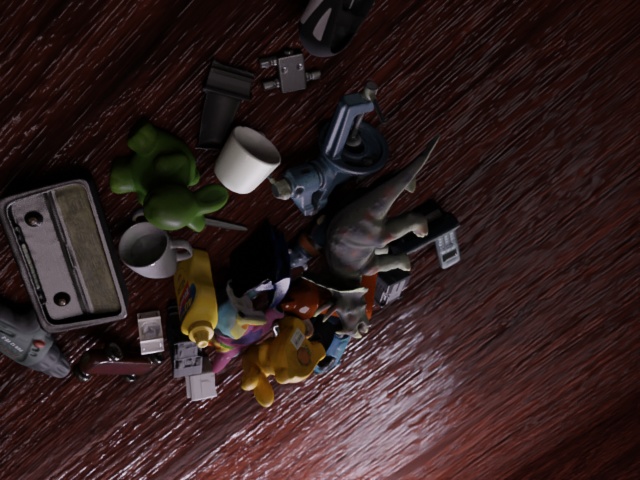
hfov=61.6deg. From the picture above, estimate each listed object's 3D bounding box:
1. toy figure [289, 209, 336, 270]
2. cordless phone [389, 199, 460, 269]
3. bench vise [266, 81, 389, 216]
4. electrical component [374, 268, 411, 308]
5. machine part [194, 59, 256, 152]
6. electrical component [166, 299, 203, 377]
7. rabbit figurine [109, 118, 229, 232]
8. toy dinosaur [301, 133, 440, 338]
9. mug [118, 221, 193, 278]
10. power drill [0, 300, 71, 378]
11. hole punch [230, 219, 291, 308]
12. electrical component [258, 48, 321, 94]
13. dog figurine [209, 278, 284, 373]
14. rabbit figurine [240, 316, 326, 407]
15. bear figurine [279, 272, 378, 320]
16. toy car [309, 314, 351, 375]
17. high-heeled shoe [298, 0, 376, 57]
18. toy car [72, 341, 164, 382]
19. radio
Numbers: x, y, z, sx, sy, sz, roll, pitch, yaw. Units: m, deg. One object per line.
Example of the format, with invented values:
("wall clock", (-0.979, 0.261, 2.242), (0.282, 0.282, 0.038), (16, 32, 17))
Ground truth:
("toy figure", (-0.001, -0.001, 1.032), (0.154, 0.064, 0.058), (-37, 175, 16))
("cordless phone", (0.228, 0.017, 1.140), (0.147, 0.089, 0.184), (-29, 140, 1))
("bench vise", (0.026, -0.148, 0.853), (0.224, 0.129, 0.240), (-13, 152, -24))
("electrical component", (0.158, 0.084, 1.178), (0.075, 0.048, 0.119), (-19, 140, -36))
("machine part", (-0.148, -0.195, 0.803), (0.084, 0.039, 0.138), (6, 125, -35))
("electrical component", (-0.266, 0.198, 1.050), (0.058, 0.115, 0.134), (-3, 129, -20))
("rabbit figurine", (-0.224, -0.067, 0.789), (0.121, 0.170, 0.159), (-45, 132, 18))
("toy dinosaur", (0.073, -0.008, 0.937), (0.192, 0.131, 0.404), (-14, 135, -25))
("mug", (-0.269, 0.022, 0.908), (0.110, 0.081, 0.107), (-12, 159, -3))
("power drill", (-0.465, 0.145, 0.945), (0.207, 0.086, 0.231), (-28, 135, 11))
("hole punch", (-0.094, 0.051, 0.990), (0.116, 0.142, 0.092), (-36, 135, 28))
("electrical component", (-0.045, -0.255, 0.807), (0.094, 0.021, 0.063), (-14, 134, -12))
("dog figurine", (-0.184, 0.176, 1.064), (0.219, 0.108, 0.191), (-46, 158, 24))
("rabbit figurine", (-0.096, 0.253, 1.095), (0.173, 0.162, 0.121), (-13, 130, 40))
("bear figurine", (0.014, 0.109, 1.119), (0.196, 0.132, 0.120), (8, 169, 5))
("toy car", (0.022, 0.216, 1.221), (0.103, 0.109, 0.161), (4, 119, -56))
("high-heeled shoe", (0.068, -0.342, 0.693), (0.249, 0.145, 0.086), (-38, 135, 14))
("toy car", (-0.389, 0.236, 1.051), (0.089, 0.053, 0.202), (-37, 159, 7))
("radio", (-0.382, 0.019, 0.810), (0.131, 0.073, 0.229), (-13, 110, -12))
